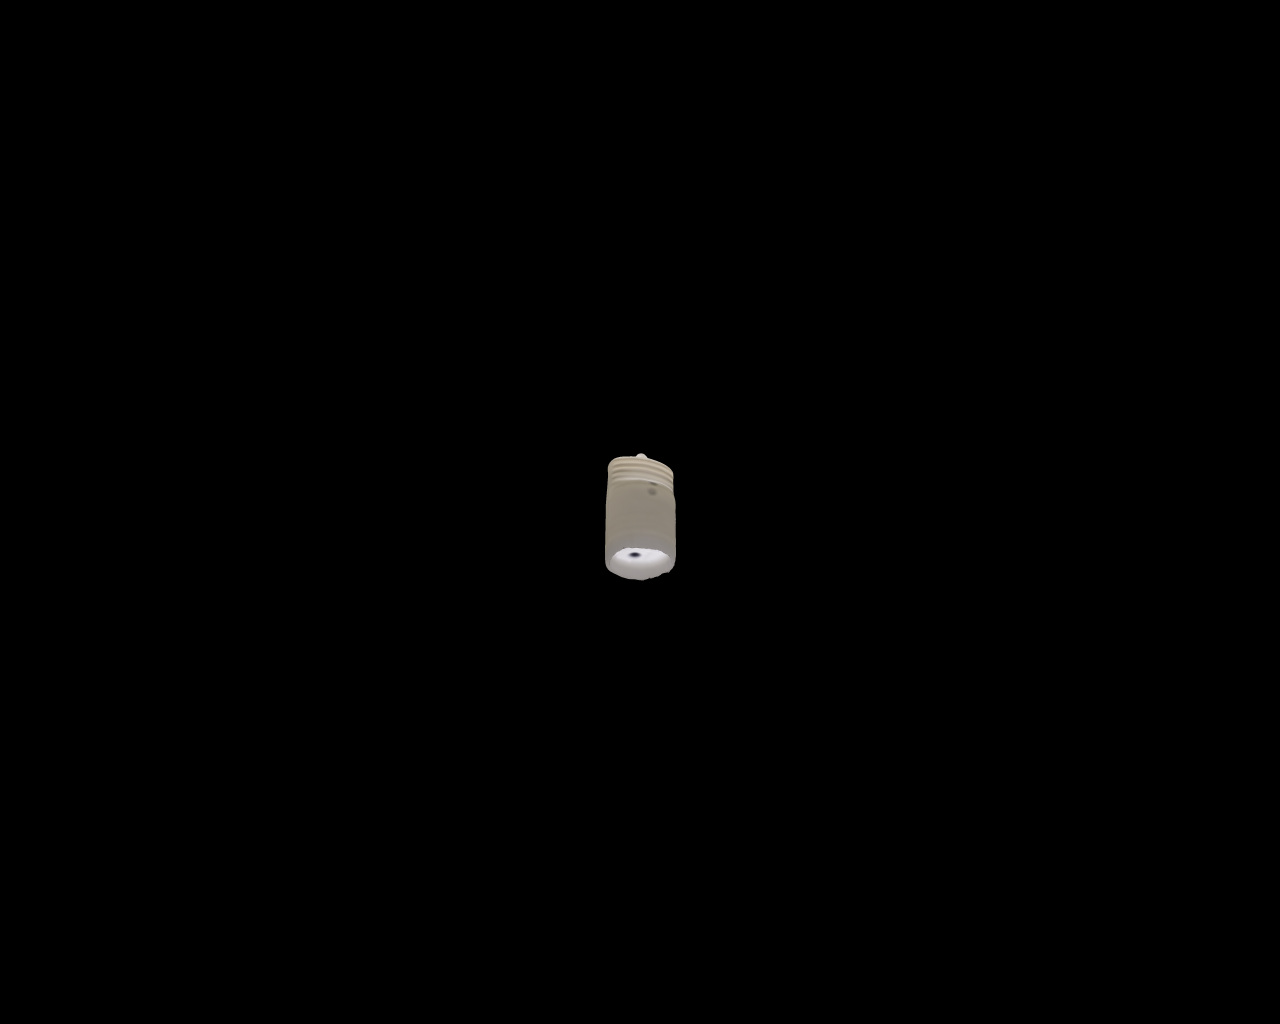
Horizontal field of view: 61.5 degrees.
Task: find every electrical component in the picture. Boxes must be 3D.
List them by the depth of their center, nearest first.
[{"bbox_3d":[0.001,-0.003,0.650,0.043,0.081,0.043,0,-31,0],"label":"electrical component"}]
